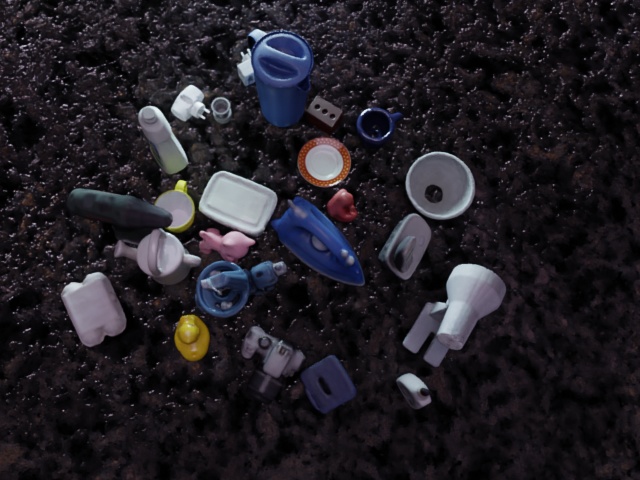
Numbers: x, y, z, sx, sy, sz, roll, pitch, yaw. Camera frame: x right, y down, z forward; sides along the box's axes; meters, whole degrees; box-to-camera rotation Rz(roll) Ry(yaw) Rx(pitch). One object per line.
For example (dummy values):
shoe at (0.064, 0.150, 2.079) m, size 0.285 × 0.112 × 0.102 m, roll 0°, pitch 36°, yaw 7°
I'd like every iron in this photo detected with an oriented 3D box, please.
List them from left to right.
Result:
iron at (0.012, 0.005, 1.293) m, size 0.258 × 0.141 × 0.119 m, roll 41°, pitch 78°, yaw 6°

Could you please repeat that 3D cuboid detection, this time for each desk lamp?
desk lamp at (0.292, 0.167, 1.239) m, size 0.118 × 0.213 × 0.203 m, roll 32°, pitch 77°, yaw 4°

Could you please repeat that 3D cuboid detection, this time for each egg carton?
egg carton at (-0.494, 0.151, 1.259) m, size 0.107 × 0.069 × 0.150 m, roll -28°, pitch 80°, yaw -10°

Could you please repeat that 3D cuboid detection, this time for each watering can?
watering can at (-0.349, 0.035, 1.232) m, size 0.173 × 0.194 × 0.101 m, roll -14°, pitch 78°, yaw -7°

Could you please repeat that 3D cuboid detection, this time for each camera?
camera at (-0.118, 0.276, 1.242) m, size 0.143 × 0.101 × 0.137 m, roll 28°, pitch 77°, yaw 3°

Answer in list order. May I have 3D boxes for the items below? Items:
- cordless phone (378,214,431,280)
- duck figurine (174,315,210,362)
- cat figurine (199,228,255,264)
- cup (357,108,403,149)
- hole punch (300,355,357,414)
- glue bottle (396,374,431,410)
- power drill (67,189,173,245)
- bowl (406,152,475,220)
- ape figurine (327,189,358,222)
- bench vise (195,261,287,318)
cordless phone at (0.204, 0.004, 1.285) m, size 0.094 × 0.185 × 0.148 m, roll 27°, pitch 77°, yaw 3°
duck figurine at (-0.283, 0.212, 1.252) m, size 0.077 × 0.086 × 0.104 m, roll -12°, pitch 78°, yaw -7°
cat figurine at (-0.212, 0.008, 1.288) m, size 0.128 × 0.117 × 0.067 m, roll 21°, pitch 76°, yaw 1°
cup at (0.141, -0.266, 1.388) m, size 0.118 × 0.095 × 0.091 m, roll -26°, pitch 80°, yaw -9°
hole punch at (0.017, 0.317, 1.247) m, size 0.101 × 0.091 × 0.108 m, roll -31°, pitch 81°, yaw -10°
glue bottle at (0.208, 0.323, 1.218) m, size 0.037 × 0.173 × 0.078 m, roll -28°, pitch 80°, yaw -9°
power drill at (-0.413, -0.047, 1.239) m, size 0.229 × 0.208 × 0.076 m, roll 13°, pitch 76°, yaw -1°
bowl at (0.281, -0.121, 1.376) m, size 0.167 × 0.074 × 0.167 m, roll 1°, pitch 77°, yaw -4°
ape figurine at (0.056, -0.085, 1.342) m, size 0.076 × 0.092 × 0.078 m, roll 2°, pitch 77°, yaw -3°
bench vise at (-0.180, 0.080, 1.221) m, size 0.207 × 0.219 × 0.121 m, roll -38°, pitch 82°, yaw -11°
